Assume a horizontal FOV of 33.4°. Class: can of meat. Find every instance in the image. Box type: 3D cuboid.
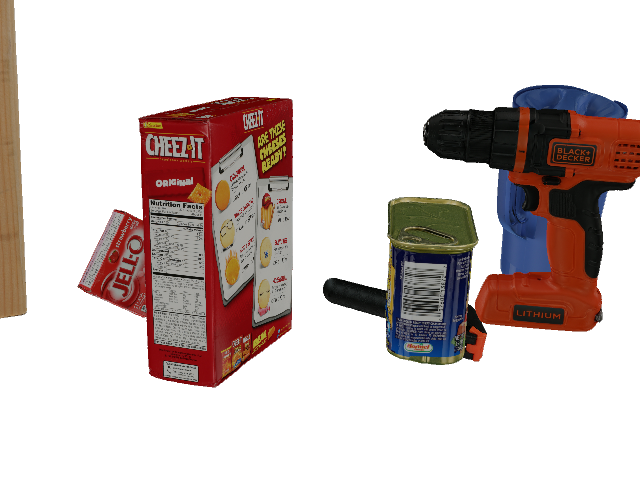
[{"bbox_3d":[0.072,0.025,0.717,0.057,0.084,0.102,3,19,2],"label":"can of meat"}]

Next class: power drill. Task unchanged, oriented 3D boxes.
[{"bbox_3d":[0.173,-0.019,0.882,0.184,0.188,0.057,6,29,8],"label":"power drill"}]

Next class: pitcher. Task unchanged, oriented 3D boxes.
[{"bbox_3d":[0.279,-0.057,1.299,0.149,0.243,0.145,4,27,1],"label":"pitcher"}]

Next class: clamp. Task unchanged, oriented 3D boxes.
[{"bbox_3d":[0.100,0.062,1.051,0.172,0.039,0.120,28,40,32],"label":"clamp"}]

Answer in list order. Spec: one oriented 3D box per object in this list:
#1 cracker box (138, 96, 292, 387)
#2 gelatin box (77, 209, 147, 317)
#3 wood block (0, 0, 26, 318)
[{"bbox_3d":[-0.083,-0.006,0.894,0.072,0.214,0.164,5,14,20],"label":"cracker box"},{"bbox_3d":[-0.192,0.024,1.078,0.073,0.089,0.030,30,-9,-38],"label":"gelatin box"},{"bbox_3d":[-0.223,-0.062,0.601,0.090,0.206,0.090,-8,26,-27],"label":"wood block"}]
